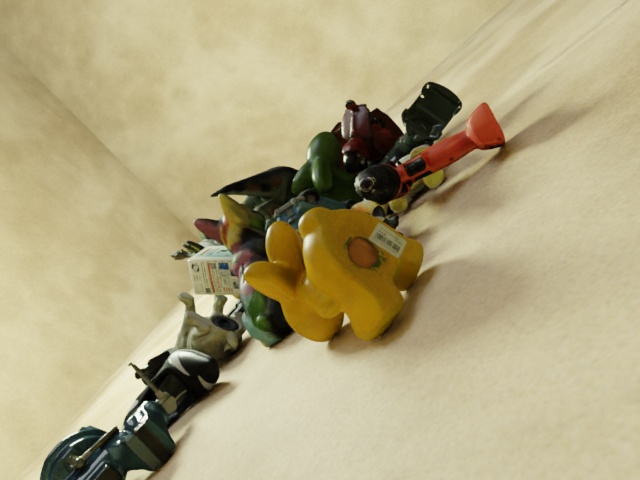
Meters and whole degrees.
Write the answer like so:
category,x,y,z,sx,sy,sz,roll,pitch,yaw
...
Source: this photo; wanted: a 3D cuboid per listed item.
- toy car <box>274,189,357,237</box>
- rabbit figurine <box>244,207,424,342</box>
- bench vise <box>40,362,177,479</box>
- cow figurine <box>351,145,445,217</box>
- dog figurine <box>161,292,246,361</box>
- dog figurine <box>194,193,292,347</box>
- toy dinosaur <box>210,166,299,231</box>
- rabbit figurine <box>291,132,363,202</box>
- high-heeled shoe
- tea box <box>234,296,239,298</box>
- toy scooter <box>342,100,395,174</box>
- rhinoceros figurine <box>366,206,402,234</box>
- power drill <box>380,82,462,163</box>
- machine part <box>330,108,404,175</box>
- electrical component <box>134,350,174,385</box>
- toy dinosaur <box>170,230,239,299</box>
category,x,y,z,sx,sy,sz,roll,pitch,yaw
toy car,0.003,-0.017,0.929,0.109,0.161,0.103,-29,59,36
rabbit figurine,0.002,0.052,0.571,0.173,0.162,0.122,-60,5,51
bench vise,-0.322,0.308,0.793,0.241,0.128,0.223,-12,41,49
cow figurine,0.121,-0.085,0.860,0.167,0.068,0.098,-36,5,22
dog figurine,-0.219,0.213,0.990,0.172,0.121,0.190,43,117,58
dog figurine,-0.107,0.035,0.835,0.108,0.219,0.191,-42,7,32
toy dinosaur,-0.074,-0.087,1.124,0.192,0.131,0.404,-63,-21,-7
rabbit figurine,0.010,-0.124,1.062,0.121,0.170,0.159,-7,19,38
high-heeled shoe,-0.252,0.263,0.861,0.248,0.086,0.145,-42,8,49
tea box,-0.173,0.060,1.133,0.068,0.098,0.169,-46,3,-24
toy scooter,0.090,-0.202,1.042,0.075,0.135,0.184,-9,5,33
rhinoceros figurine,0.061,0.005,0.722,0.112,0.073,0.190,-32,8,4
power drill,0.175,-0.189,0.962,0.232,0.086,0.207,-51,-1,-20
machine part,0.102,-0.201,1.177,0.179,0.179,0.056,-35,15,43
electrical component,-0.281,0.223,0.925,0.094,0.021,0.063,-22,-31,-52
toy dinosaur,-0.221,0.053,1.329,0.472,0.198,0.105,6,54,35
